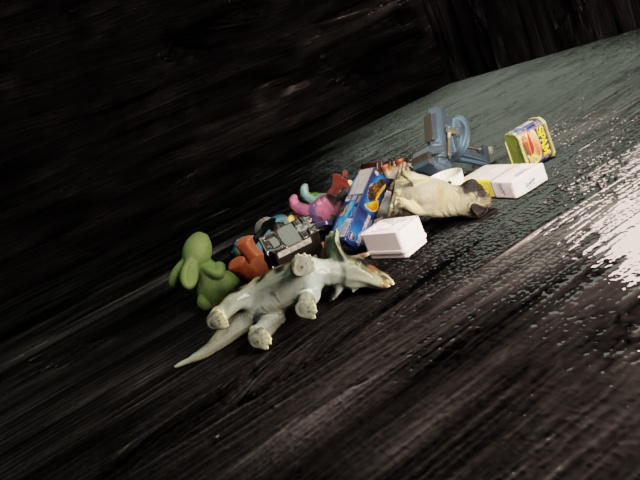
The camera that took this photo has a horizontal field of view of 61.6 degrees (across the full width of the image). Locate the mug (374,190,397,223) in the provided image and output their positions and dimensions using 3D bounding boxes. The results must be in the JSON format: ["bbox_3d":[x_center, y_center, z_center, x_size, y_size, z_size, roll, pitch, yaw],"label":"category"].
[{"bbox_3d":[0.155,-0.067,1.267,0.109,0.080,0.107,-27,23,-15],"label":"mug"}]

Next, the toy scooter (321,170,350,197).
[{"bbox_3d":[0.035,-0.130,1.544,0.184,0.075,0.135,-35,32,46],"label":"toy scooter"}]

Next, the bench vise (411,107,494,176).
[{"bbox_3d":[0.346,-0.219,1.351,0.240,0.223,0.129,5,-25,-28],"label":"bench vise"}]

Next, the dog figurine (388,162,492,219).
[{"bbox_3d":[0.248,-0.083,1.134,0.191,0.121,0.172,13,6,0],"label":"dog figurine"}]

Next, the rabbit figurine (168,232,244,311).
[{"bbox_3d":[-0.283,0.071,1.278,0.121,0.170,0.159,-8,21,47],"label":"rabbit figurine"}]

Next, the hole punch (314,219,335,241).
[{"bbox_3d":[-0.003,-0.004,1.278,0.142,0.092,0.116,-23,11,20],"label":"hole punch"}]

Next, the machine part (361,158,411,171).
[{"bbox_3d":[0.211,-0.213,1.626,0.179,0.056,0.179,-5,6,0],"label":"machine part"}]

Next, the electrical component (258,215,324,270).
[{"bbox_3d":[-0.053,0.025,1.064,0.115,0.134,0.058,-24,54,-11],"label":"electrical component"}]

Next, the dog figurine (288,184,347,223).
[{"bbox_3d":[0.027,-0.049,1.375,0.219,0.191,0.108,20,29,17],"label":"dog figurine"}]

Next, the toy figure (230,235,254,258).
[{"bbox_3d":[-0.184,0.028,1.448,0.089,0.082,0.180,3,-4,-24],"label":"toy figure"}]

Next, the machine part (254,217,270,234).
[{"bbox_3d":[-0.135,-0.021,1.552,0.079,0.079,0.243,-28,15,-14],"label":"machine part"}]

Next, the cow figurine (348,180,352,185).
[{"bbox_3d":[0.077,-0.130,1.617,0.167,0.068,0.098,-18,21,32],"label":"cow figurine"}]

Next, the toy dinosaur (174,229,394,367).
[{"bbox_3d":[-0.076,0.103,0.983,0.405,0.131,0.192,-25,2,13],"label":"toy dinosaur"}]

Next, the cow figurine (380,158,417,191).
[{"bbox_3d":[0.210,-0.144,1.409,0.085,0.127,0.195,-26,1,-11],"label":"cow figurine"}]

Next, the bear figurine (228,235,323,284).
[{"bbox_3d":[-0.082,0.039,1.179,0.196,0.131,0.120,-23,32,24],"label":"bear figurine"}]

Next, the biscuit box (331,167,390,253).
[{"bbox_3d":[0.090,-0.067,1.227,0.059,0.062,0.202,-5,54,50],"label":"biscuit box"}]

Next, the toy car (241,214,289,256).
[{"bbox_3d":[-0.115,0.020,1.323,0.161,0.103,0.109,-54,21,-12],"label":"toy car"}]
